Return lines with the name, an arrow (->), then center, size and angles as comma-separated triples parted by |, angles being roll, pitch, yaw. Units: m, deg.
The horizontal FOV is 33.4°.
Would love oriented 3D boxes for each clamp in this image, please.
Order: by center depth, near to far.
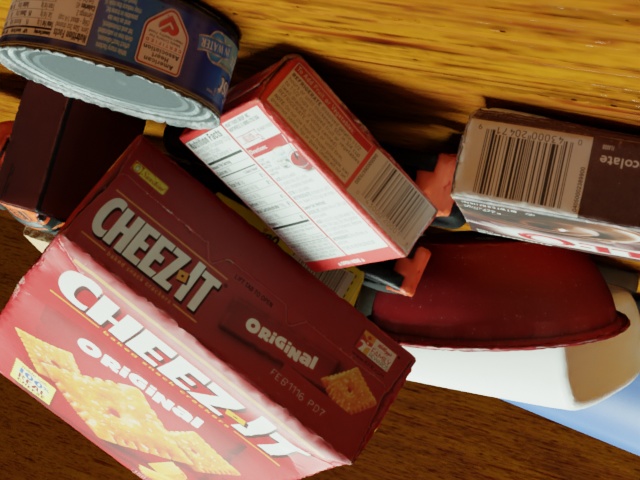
clamp -> 0.025, -0.029, 0.544 | 0.164, 0.036, 0.210 | 16, 179, -27
clamp -> -0.004, 0.001, 0.629 | 0.172, 0.039, 0.120 | 22, 180, 33

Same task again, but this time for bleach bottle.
bleach bottle -> 0.103, 0.073, 0.796 | 0.102, 0.068, 0.251 | -18, -168, -40

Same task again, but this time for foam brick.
foam brick -> -0.138, -0.049, 0.591 | 0.051, 0.078, 0.053 | 19, 176, -43

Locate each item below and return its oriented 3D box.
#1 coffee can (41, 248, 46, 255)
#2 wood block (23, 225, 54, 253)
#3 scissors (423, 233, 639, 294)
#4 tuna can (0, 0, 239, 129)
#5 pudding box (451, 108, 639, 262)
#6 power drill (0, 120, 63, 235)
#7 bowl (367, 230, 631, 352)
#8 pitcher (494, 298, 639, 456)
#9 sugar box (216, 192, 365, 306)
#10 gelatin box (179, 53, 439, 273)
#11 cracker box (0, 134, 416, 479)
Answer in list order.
coffee can -> -0.119, 0.055, 0.742 | 0.103, 0.103, 0.140 | 12, 168, 35
wood block -> -0.153, 0.006, 0.887 | 0.090, 0.090, 0.206 | 14, 160, 13
scissors -> 0.142, 0.015, 0.802 | 0.202, 0.016, 0.096 | 12, 175, 31
tuna can -> -0.074, -0.071, 0.397 | 0.086, 0.034, 0.086 | 15, 175, 1
pudding box -> 0.113, -0.015, 0.418 | 0.113, 0.039, 0.090 | 14, 175, 15
power drill -> -0.244, -0.062, 0.697 | 0.187, 0.057, 0.184 | 22, 168, 0
bowl -> 0.103, 0.025, 0.643 | 0.162, 0.055, 0.162 | -3, -174, 0
pitcher -> 0.240, 0.100, 0.904 | 0.243, 0.145, 0.149 | 16, 164, 32
sugar box -> -0.032, 0.046, 0.622 | 0.093, 0.048, 0.176 | 30, 159, 7
gelatin box -> -0.006, -0.029, 0.438 | 0.089, 0.030, 0.073 | 46, 154, -17
cracker box -> -0.077, 0.059, 0.549 | 0.164, 0.072, 0.214 | 39, 150, -9
